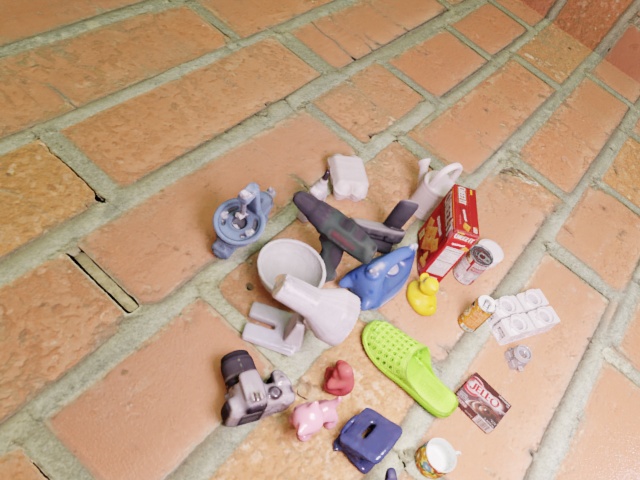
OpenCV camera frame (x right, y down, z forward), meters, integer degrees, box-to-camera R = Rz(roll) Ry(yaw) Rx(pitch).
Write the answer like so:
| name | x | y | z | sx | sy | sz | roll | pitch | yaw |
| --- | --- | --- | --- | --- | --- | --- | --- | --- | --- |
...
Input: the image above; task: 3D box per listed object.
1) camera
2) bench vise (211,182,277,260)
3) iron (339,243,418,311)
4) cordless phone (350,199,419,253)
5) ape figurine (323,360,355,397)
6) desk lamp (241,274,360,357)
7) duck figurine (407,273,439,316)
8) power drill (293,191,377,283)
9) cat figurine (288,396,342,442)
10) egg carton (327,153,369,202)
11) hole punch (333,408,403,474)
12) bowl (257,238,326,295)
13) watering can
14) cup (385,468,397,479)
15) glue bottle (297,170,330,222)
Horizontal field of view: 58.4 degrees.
| name | x | y | z | sx | sy | sz | roll | pitch | yaw |
| --- | --- | --- | --- | --- | --- | --- | --- | --- | --- |
| camera | -0.135 | 0.286 | 1.153 | 0.143 | 0.100 | 0.136 | -9 | 58 | -27 |
| bench vise | -0.173 | -0.080 | 1.337 | 0.121 | 0.219 | 0.207 | 21 | 49 | -5 |
| iron | 0.174 | 0.064 | 1.421 | 0.259 | 0.141 | 0.118 | -31 | 70 | -36 |
| cordless phone | 0.164 | -0.057 | 1.480 | 0.148 | 0.185 | 0.094 | 9 | 52 | -16 |
| ape figurine | 0.045 | 0.291 | 1.228 | 0.078 | 0.092 | 0.076 | -30 | 70 | -36 |
| desk lamp | -0.041 | 0.161 | 1.212 | 0.203 | 0.213 | 0.118 | 20 | 50 | -7 |
| duck figurine | 0.270 | 0.133 | 1.444 | 0.078 | 0.086 | 0.104 | -1 | 55 | -23 |
| power drill | 0.012 | 0.005 | 1.356 | 0.229 | 0.208 | 0.076 | 29 | 49 | 1 |
| cat figurine | -0.009 | 0.350 | 1.144 | 0.128 | 0.117 | 0.067 | -20 | 64 | -32 |
| egg carton | 0.077 | -0.177 | 1.612 | 0.107 | 0.069 | 0.150 | 2 | 54 | -21 |
| hole punch | 0.097 | 0.402 | 1.165 | 0.101 | 0.091 | 0.109 | 43 | 51 | 12 |
| bowl | -0.074 | 0.083 | 1.350 | 0.168 | 0.074 | 0.167 | 11 | 51 | -14 |
| watering can | 0.327 | -0.154 | 1.615 | 0.172 | 0.194 | 0.101 | 42 | 51 | 12 |
| cup | 0.121 | 0.505 | 1.095 | 0.092 | 0.095 | 0.117 | 14 | 51 | -11 |
| glue bottle | -0.007 | -0.118 | 1.465 | 0.037 | 0.173 | 0.078 | 40 | 50 | 11 |
